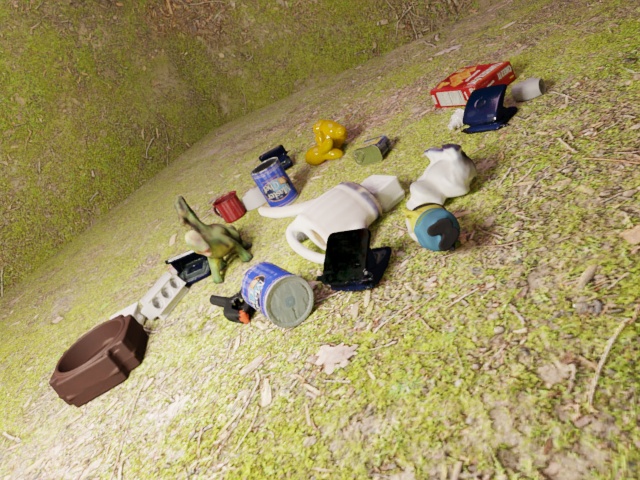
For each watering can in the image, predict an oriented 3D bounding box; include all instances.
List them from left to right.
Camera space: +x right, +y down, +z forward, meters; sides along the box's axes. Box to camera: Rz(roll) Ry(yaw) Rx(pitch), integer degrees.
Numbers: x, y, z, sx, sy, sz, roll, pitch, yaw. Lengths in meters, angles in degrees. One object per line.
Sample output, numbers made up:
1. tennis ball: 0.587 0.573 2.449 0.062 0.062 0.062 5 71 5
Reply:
1. watering can: 0.004 -0.062 1.238 0.226 0.102 0.352 -38 42 -16

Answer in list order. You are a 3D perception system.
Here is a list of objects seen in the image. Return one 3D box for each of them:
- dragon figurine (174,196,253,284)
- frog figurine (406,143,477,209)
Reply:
1. dragon figurine: -0.304 -0.032 1.418 0.122 0.239 0.417 -34 24 3
2. frog figurine: 0.266 -0.120 1.129 0.138 0.122 0.160 13 83 48
